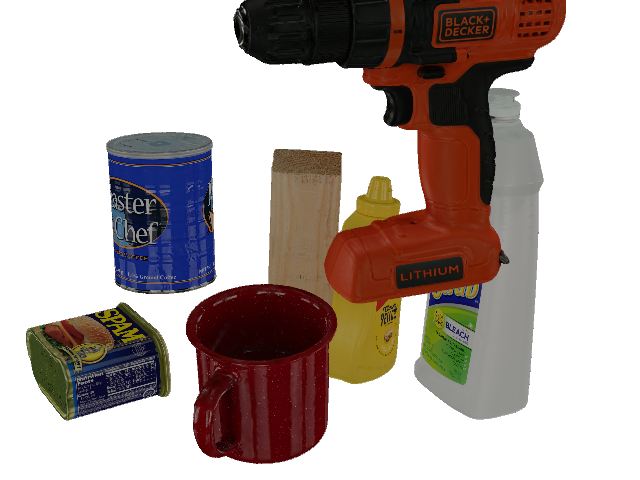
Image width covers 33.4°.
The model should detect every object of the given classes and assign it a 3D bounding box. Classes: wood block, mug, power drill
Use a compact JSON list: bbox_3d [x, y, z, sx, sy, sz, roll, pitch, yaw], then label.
[{"bbox_3d":[-0.022,-0.007,1.397,0.090,0.206,0.091,3,25,-1],"label":"wood block"},{"bbox_3d":[-0.041,0.090,0.662,0.093,0.081,0.117,12,30,23],"label":"mug"},{"bbox_3d":[0.043,-0.059,0.596,0.184,0.188,0.057,-7,30,-16],"label":"power drill"}]

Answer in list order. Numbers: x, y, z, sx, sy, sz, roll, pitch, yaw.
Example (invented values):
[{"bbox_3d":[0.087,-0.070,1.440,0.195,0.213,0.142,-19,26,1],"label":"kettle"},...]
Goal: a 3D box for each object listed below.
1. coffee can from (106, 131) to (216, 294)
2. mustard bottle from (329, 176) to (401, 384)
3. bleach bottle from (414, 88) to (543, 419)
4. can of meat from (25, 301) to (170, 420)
[{"bbox_3d":[-0.156,-0.029,1.056,0.103,0.140,0.103,0,16,0],"label":"coffee can"},{"bbox_3d":[0.048,0.034,1.015,0.058,0.192,0.096,14,18,29],"label":"mustard bottle"},{"bbox_3d":[0.125,0.006,0.829,0.068,0.251,0.103,-9,22,-25],"label":"bleach bottle"},{"bbox_3d":[-0.179,0.096,0.853,0.083,0.057,0.102,-13,24,-29],"label":"can of meat"}]
